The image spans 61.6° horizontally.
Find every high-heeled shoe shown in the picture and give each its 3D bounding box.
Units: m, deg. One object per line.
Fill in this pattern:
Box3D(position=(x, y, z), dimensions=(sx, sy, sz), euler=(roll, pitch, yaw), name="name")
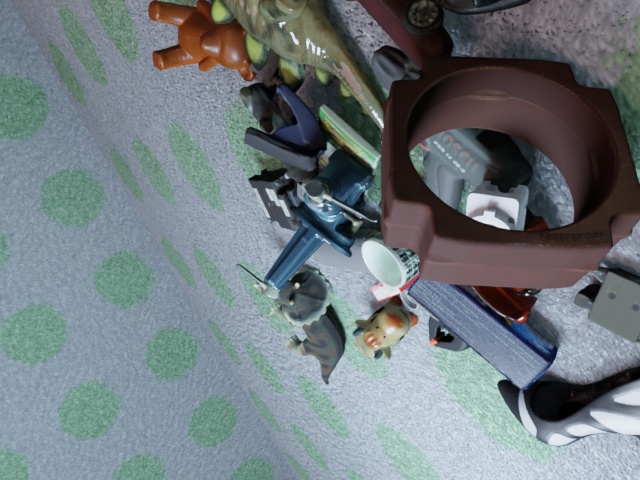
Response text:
Box3D(position=(0.320, 0.190, 0.685), dimensions=(0.249, 0.086, 0.145), euler=(15, 128, 53), name="high-heeled shoe")

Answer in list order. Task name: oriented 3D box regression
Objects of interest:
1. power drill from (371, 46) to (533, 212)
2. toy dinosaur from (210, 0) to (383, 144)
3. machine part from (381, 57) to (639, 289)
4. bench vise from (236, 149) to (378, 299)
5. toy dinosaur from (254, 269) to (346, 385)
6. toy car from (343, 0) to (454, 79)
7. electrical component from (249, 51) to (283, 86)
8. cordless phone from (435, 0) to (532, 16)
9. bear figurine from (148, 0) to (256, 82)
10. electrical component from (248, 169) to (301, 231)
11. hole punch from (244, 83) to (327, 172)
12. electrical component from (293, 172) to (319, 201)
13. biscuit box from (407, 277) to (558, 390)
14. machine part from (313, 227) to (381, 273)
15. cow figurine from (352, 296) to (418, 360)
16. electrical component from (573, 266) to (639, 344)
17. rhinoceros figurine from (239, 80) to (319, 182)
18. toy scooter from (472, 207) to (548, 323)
Box3D(position=(0.135, -0.101, 0.662), dimensions=(0.232, 0.086, 0.207), euler=(43, 145, 20), name="power drill")
Box3D(position=(-0.045, -0.299, 0.709), dimensions=(0.471, 0.105, 0.198), euler=(49, 163, 3), name="toy dinosaur")
Box3D(position=(0.155, -0.061, 0.474), dimensions=(0.087, 0.202, 0.201), euler=(93, 180, -61), name="machine part")
Box3D(position=(-0.010, -0.009, 0.797), dimensions=(0.129, 0.240, 0.223), euler=(40, -175, 4), name="bench vise")
Box3D(position=(-0.006, 0.214, 1.273), dimensions=(0.192, 0.131, 0.404), euler=(13, 138, 57), name="toy dinosaur")
Box3D(position=(0.071, -0.258, 0.571), dimensions=(0.202, 0.053, 0.089), euler=(56, -178, 21), name="toy car")
Box3D(position=(-0.080, -0.280, 0.837), dimensions=(0.094, 0.021, 0.063), euler=(35, 124, -3), name="electrical component")
Box3D(position=(0.112, -0.285, 0.482), dimensions=(0.184, 0.089, 0.146), euler=(43, 155, 50), name="cordless phone")
Box3D(position=(-0.191, -0.330, 0.898), dimensions=(0.196, 0.132, 0.120), euler=(39, 133, 45), name="bear figurine")
Box3D(position=(-0.073, -0.082, 1.077), dimensions=(0.134, 0.058, 0.114), euler=(17, 137, 54), name="electrical component")
Box3D(position=(-0.042, -0.160, 0.793), dimensions=(0.116, 0.092, 0.142), euler=(28, 174, -10), name="hole punch")
Box3D(position=(0.005, -0.074, 0.958), dimensions=(0.119, 0.048, 0.074), euler=(47, 156, 21), name="electrical component")
Box3D(position=(0.221, 0.110, 0.737), dimensions=(0.203, 0.059, 0.062), euler=(42, 120, 18), name="biscuit box")
Box3D(position=(0.057, 0.015, 0.938), dimensions=(0.243, 0.079, 0.079), euler=(5, 126, 58), name="machine part")
Box3D(position=(0.110, 0.165, 0.972), dimensions=(0.085, 0.127, 0.194), euler=(47, 157, 11), name="cow figurine")
Box3D(position=(0.321, 0.070, 0.570), dimensions=(0.102, 0.045, 0.078), euler=(26, 114, 43), name="electrical component")
Box3D(position=(-0.069, -0.185, 0.907), dimensions=(0.190, 0.073, 0.112), euler=(58, 165, 5), name="rhinoceros figurine")
Box3D(position=(0.231, 0.038, 0.653), dimensions=(0.135, 0.075, 0.184), euler=(53, 159, 6), name="toy scooter")
